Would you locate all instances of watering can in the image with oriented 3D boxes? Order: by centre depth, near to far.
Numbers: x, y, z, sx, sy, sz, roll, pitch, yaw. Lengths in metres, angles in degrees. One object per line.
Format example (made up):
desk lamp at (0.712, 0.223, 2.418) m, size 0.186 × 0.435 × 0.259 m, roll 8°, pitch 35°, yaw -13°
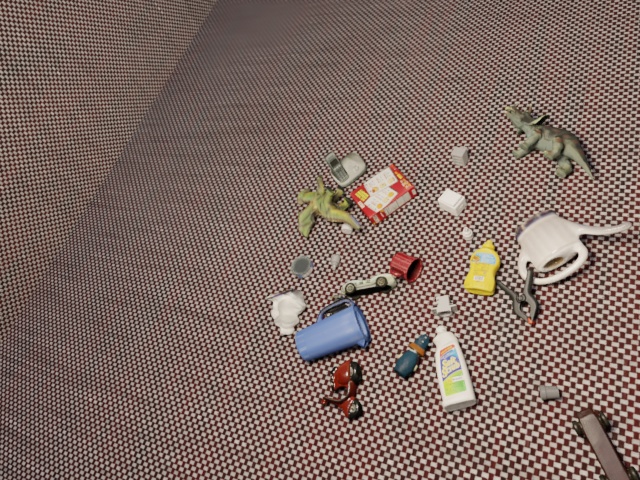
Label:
watering can at (0.765, -0.007, 1.622) m, size 0.344 × 0.103 × 0.229 m, roll -39°, pitch 49°, yaw 20°

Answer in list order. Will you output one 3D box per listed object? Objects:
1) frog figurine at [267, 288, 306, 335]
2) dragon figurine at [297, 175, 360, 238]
frog figurine at (-0.114, 0.264, 1.907) m, size 0.137 × 0.122 × 0.160 m, roll -19°, pitch 87°, yaw 4°
dragon figurine at (0.006, -0.105, 2.089) m, size 0.239 × 0.121 × 0.419 m, roll -49°, pitch 40°, yaw 21°
